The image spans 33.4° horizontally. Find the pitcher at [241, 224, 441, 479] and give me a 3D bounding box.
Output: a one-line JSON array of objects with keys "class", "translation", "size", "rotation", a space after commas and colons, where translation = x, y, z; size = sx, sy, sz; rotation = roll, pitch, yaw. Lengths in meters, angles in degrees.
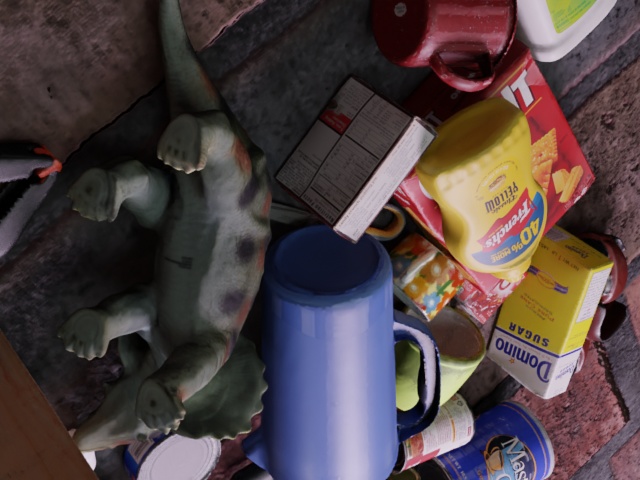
[{"class": "pitcher", "translation": [0.018, 0.107, 0.950], "size": [0.149, 0.145, 0.243], "rotation": [-42, 144, -39]}]

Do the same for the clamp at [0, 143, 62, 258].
[{"class": "clamp", "translation": [-0.266, 0.005, 0.711], "size": [0.209, 0.036, 0.164], "rotation": [-29, 136, -22]}]

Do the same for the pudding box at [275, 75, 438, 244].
[{"class": "pudding box", "translation": [0.027, -0.067, 0.865], "size": [0.039, 0.090, 0.113], "rotation": [29, 100, -48]}]

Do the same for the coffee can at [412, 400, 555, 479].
[{"class": "coffee can", "translation": [0.186, 0.261, 1.243], "size": [0.140, 0.103, 0.103], "rotation": [-22, 133, -26]}]

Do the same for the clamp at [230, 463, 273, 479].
[{"class": "clamp", "translation": [-0.015, 0.211, 1.083], "size": [0.171, 0.039, 0.120], "rotation": [-55, 144, 2]}]

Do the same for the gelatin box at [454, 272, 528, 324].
[{"class": "gelatin box", "translation": [0.170, 0.038, 1.113], "size": [0.073, 0.030, 0.089], "rotation": [-48, 140, -1]}]

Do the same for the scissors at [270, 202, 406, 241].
[{"class": "scissors", "translation": [-0.006, 0.001, 0.945], "size": [0.201, 0.016, 0.096], "rotation": [-4, 123, -38]}]

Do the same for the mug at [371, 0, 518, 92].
[{"class": "mug", "translation": [0.098, -0.167, 0.836], "size": [0.081, 0.117, 0.093], "rotation": [-7, 159, -31]}]

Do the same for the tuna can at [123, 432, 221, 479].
[{"class": "tuna can", "translation": [-0.135, 0.195, 0.971], "size": [0.086, 0.034, 0.086], "rotation": [-22, 133, -27]}]

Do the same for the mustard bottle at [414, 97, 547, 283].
[{"class": "mustard bottle", "translation": [0.147, -0.027, 0.916], "size": [0.096, 0.058, 0.191], "rotation": [-37, 137, -9]}]

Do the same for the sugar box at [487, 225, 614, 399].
[{"class": "sugar box", "translation": [0.246, 0.078, 1.158], "size": [0.048, 0.093, 0.176], "rotation": [-13, 127, -38]}]

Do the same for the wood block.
[{"class": "wood block", "translation": [-0.213, 0.162, 0.748], "size": [0.090, 0.206, 0.091], "rotation": [-33, 137, -17]}]

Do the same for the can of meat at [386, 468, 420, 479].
[{"class": "can of meat", "translation": [0.072, 0.309, 1.193], "size": [0.102, 0.057, 0.084], "rotation": [-52, 157, -62]}]

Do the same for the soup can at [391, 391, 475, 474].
[{"class": "soup can", "translation": [0.110, 0.206, 1.162], "size": [0.102, 0.069, 0.068], "rotation": [-15, 129, -33]}]

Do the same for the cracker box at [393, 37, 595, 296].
[{"class": "cracker box", "translation": [0.153, -0.068, 0.985], "size": [0.164, 0.072, 0.213], "rotation": [-46, 138, -2]}]

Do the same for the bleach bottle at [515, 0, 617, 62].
[{"class": "bleach bottle", "translation": [0.166, -0.264, 0.855], "size": [0.102, 0.068, 0.250], "rotation": [-43, 136, -7]}]
